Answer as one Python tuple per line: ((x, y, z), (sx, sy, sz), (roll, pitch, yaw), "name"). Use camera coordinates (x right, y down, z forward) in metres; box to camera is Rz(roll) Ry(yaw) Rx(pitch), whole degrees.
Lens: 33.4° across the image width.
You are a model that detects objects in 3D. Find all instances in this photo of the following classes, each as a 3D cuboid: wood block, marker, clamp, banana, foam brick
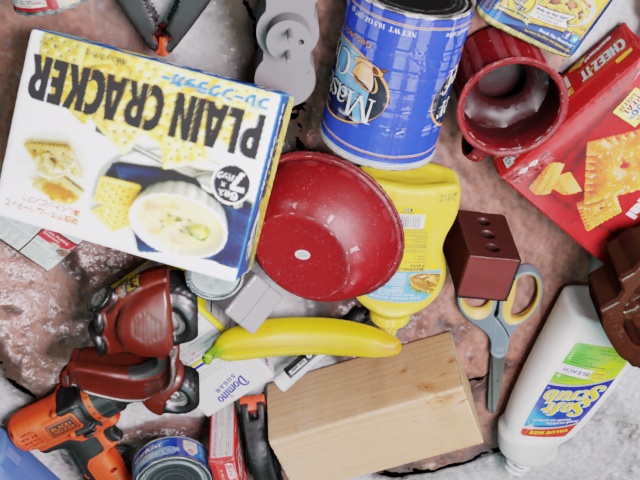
((0.056, 0.182, 1.127), (0.206, 0.090, 0.091), (-18, 125, 9), "wood block")
((0.003, 0.110, 1.095), (0.121, 0.020, 0.020), (-40, 120, 3), "marker")
((-0.134, -0.247, 0.840), (0.164, 0.036, 0.210), (8, 126, -9), "clamp")
((-0.022, 0.102, 1.053), (0.197, 0.070, 0.037), (-4, 119, -12), "banana")
((0.154, 0.014, 1.019), (0.053, 0.078, 0.051), (5, 125, -9), "foam brick")
((-0.059, 0.250, 1.156), (0.039, 0.120, 0.171), (-14, 122, -3), "clamp")

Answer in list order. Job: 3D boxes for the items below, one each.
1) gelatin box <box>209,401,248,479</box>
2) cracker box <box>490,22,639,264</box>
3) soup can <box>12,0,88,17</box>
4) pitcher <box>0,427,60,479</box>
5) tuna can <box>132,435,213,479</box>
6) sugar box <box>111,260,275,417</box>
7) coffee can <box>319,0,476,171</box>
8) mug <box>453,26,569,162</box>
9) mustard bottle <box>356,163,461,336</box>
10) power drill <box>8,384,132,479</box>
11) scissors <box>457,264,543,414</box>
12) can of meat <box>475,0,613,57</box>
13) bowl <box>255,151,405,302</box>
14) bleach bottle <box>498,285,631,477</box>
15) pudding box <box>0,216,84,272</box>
((-0.098, 0.230, 1.153), (0.030, 0.089, 0.073), (-8, 126, 1), "gelatin box")
((0.285, -0.066, 0.970), (0.213, 0.072, 0.164), (36, 117, -26), "cracker box")
((-0.220, -0.234, 0.827), (0.068, 0.068, 0.102), (-9, 125, 4), "soup can")
((-0.330, 0.324, 1.196), (0.149, 0.145, 0.242), (-31, 118, 4), "pitcher")
((-0.157, 0.251, 1.136), (0.086, 0.034, 0.086), (-5, 122, -8), "tuna can")
((-0.135, 0.098, 1.084), (0.093, 0.048, 0.176), (-32, 124, 16), "sugar box")
((0.062, -0.143, 0.885), (0.102, 0.103, 0.140), (7, 125, -8), "coffee can")
((0.153, -0.122, 0.917), (0.093, 0.081, 0.117), (14, 124, -13), "mug")
((0.075, 0.017, 1.027), (0.096, 0.058, 0.192), (3, 125, -3), "mustard bottle")
((-0.215, 0.218, 1.161), (0.184, 0.057, 0.187), (-24, 121, 14), "power drill")
((0.172, 0.104, 1.122), (0.096, 0.016, 0.202), (11, 124, -9), "scissors")
((0.188, -0.207, 0.874), (0.102, 0.057, 0.084), (21, 124, -17), "can of meat")
((-0.006, 0.001, 0.978), (0.162, 0.055, 0.162), (13, 127, 18), "bowl")
((0.261, 0.163, 1.142), (0.102, 0.068, 0.251), (10, 127, -10), "bleach bottle")
((-0.250, -0.034, 0.988), (0.114, 0.039, 0.090), (-40, 118, 21), "pudding box")
